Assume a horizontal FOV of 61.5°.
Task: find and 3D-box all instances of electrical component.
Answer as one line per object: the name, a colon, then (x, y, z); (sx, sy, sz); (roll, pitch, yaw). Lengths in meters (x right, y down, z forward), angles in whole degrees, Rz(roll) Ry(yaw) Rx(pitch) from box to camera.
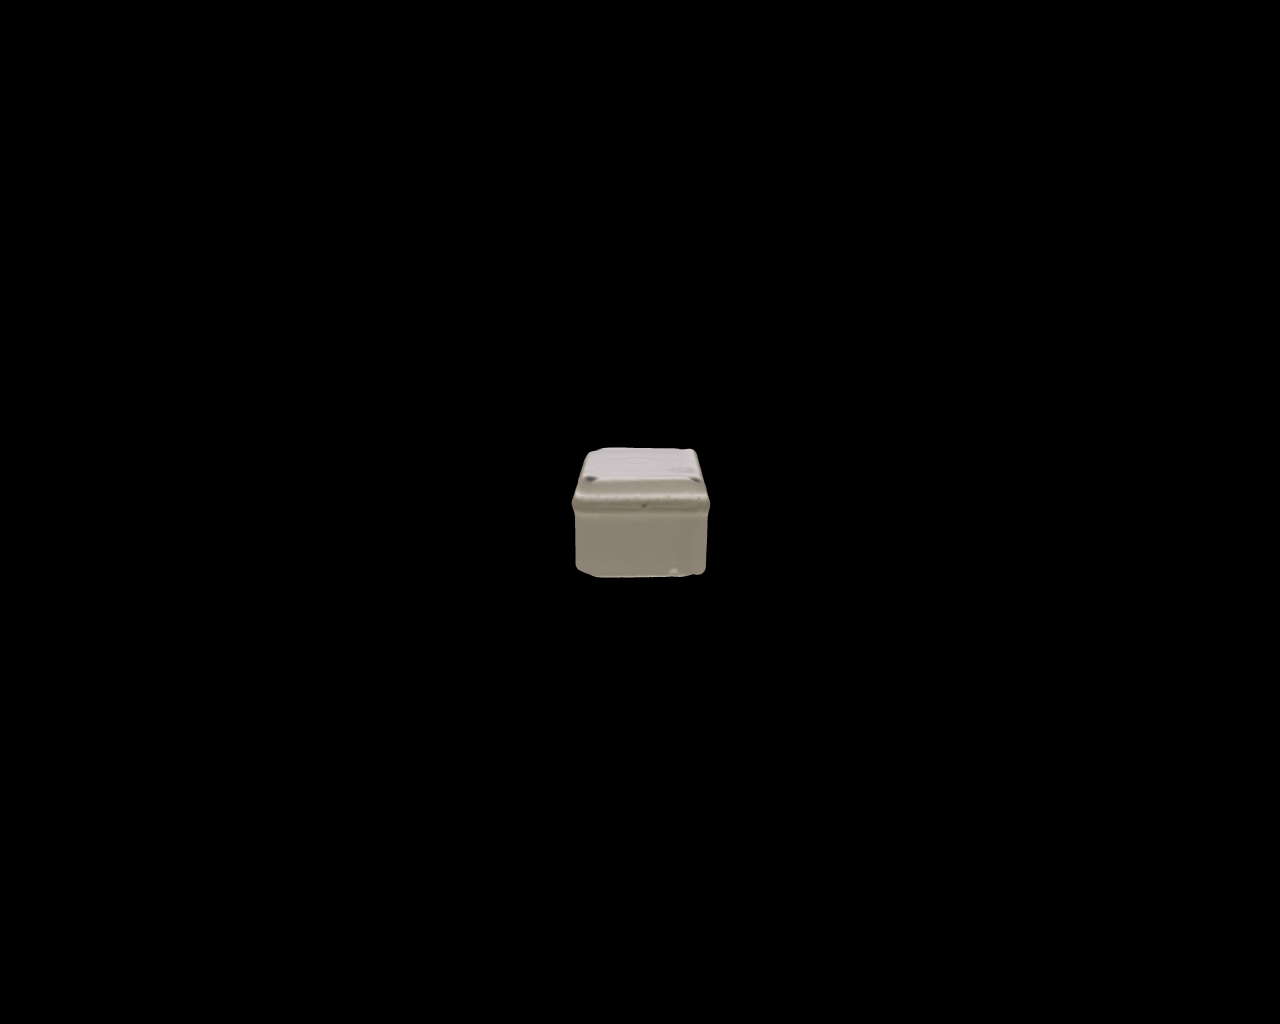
electrical component: (0.001, -0.003, 0.650); (0.078, 0.057, 0.113); (0, 13, 0)
